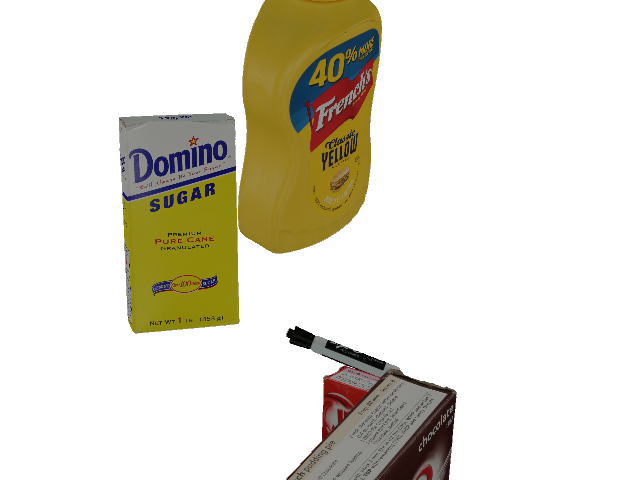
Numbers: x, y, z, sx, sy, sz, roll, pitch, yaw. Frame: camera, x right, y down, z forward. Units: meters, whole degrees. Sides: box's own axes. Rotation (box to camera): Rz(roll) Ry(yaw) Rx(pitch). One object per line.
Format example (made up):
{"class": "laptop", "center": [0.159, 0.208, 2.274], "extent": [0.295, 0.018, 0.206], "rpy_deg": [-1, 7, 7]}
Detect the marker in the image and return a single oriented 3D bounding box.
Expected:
{"class": "marker", "center": [0.022, 0.116, 1.091], "extent": [0.121, 0.020, 0.020], "rpy_deg": [22, 2, 6]}

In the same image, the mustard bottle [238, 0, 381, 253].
{"class": "mustard bottle", "center": [-0.004, -0.090, 0.620], "extent": [0.058, 0.192, 0.096], "rpy_deg": [31, 46, 30]}

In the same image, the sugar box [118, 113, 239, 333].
{"class": "sugar box", "center": [-0.117, -0.015, 0.889], "extent": [0.093, 0.176, 0.048], "rpy_deg": [-5, 16, -16]}

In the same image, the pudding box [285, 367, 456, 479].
{"class": "pudding box", "center": [0.016, 0.122, 0.456], "extent": [0.039, 0.090, 0.113], "rpy_deg": [18, 36, 25]}

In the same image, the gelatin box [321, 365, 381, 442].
{"class": "gelatin box", "center": [0.042, 0.137, 0.758], "extent": [0.089, 0.073, 0.030], "rpy_deg": [14, 21, 33]}
